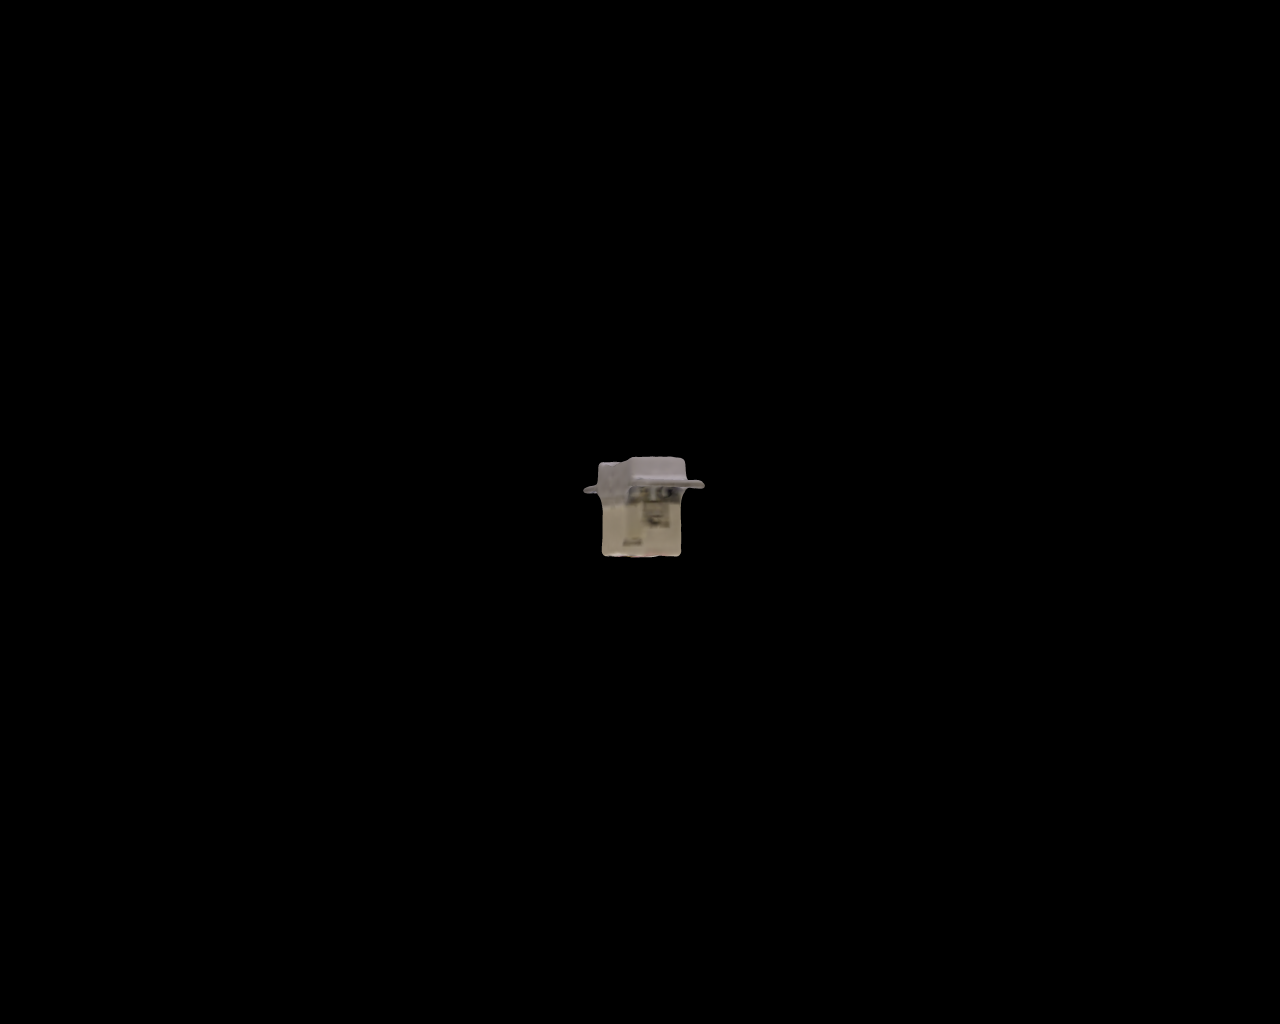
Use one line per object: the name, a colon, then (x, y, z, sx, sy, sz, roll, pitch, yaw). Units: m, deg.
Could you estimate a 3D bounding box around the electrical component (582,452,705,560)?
electrical component: (0.001, -0.003, 0.650, 0.042, 0.063, 0.081, 1, -3, -28)
